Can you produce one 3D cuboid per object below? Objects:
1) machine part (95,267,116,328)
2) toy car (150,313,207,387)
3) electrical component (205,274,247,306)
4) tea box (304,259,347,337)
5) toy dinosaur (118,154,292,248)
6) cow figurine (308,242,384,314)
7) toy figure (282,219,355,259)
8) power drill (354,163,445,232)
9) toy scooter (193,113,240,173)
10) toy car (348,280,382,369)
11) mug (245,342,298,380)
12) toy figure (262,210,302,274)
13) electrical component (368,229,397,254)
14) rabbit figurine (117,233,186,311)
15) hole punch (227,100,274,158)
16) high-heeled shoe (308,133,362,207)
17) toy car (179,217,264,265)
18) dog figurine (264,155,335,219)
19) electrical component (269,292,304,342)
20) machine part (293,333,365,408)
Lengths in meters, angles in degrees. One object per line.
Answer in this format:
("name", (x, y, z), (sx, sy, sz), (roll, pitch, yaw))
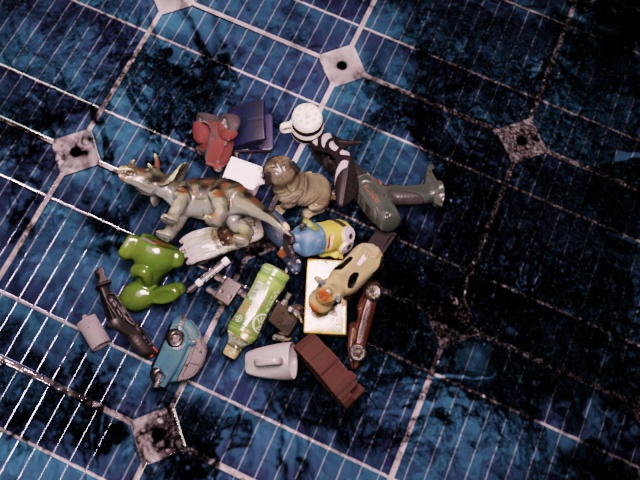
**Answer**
("machine part", (-0.483, 0.130, 1.214), (0.039, 0.084, 0.138), (-16, 89, -35))
("toy car", (-0.301, 0.249, 1.172), (0.103, 0.109, 0.161), (22, 85, -14))
("electrical component", (-0.213, 0.121, 1.243), (0.094, 0.021, 0.063), (31, 77, 5))
("tea box", (0.014, 0.132, 1.223), (0.098, 0.068, 0.169), (5, 77, 0))
("toy dinosaur", (-0.246, -0.090, 1.214), (0.405, 0.131, 0.192), (8, 58, 5))
("cow figurine", (0.055, 0.083, 1.137), (0.195, 0.127, 0.085), (-42, 78, -11))
("toy figure", (-0.002, -0.007, 1.220), (0.180, 0.082, 0.089), (-7, 50, -30))
("power drill", (0.176, -0.126, 1.268), (0.207, 0.085, 0.232), (-6, 47, -15))
("toy scooter", (-0.252, -0.231, 1.275), (0.075, 0.184, 0.135), (5, 98, -38))
("toy car", (0.095, 0.187, 1.202), (0.053, 0.089, 0.202), (17, 78, 2))
("mug", (-0.112, 0.268, 1.172), (0.107, 0.109, 0.080), (-7, 82, 12))
("toy figure", (-0.081, 0.006, 1.252), (0.058, 0.064, 0.154), (-28, 86, -23))
("electrical component", (0.124, 0.027, 1.249), (0.048, 0.074, 0.119), (33, 74, 7))
("rabbit figurine", (-0.384, 0.087, 1.219), (0.159, 0.121, 0.170), (24, 95, -3))
("hole punch", (-0.174, -0.274, 1.310), (0.116, 0.092, 0.142), (-4, 80, 1))
("high-heeled shoe", (0.017, -0.164, 1.246), (0.145, 0.086, 0.249), (-4, 45, 22))
("toy car", (-0.230, -0.002, 1.256), (0.202, 0.056, 0.073), (-20, 78, -7))
("dog figurine", (-0.039, -0.128, 1.224), (0.172, 0.190, 0.121), (-10, 77, -6))
("electrical component", (-0.076, 0.178, 1.205), (0.078, 0.045, 0.102), (40, 108, 14))
("machine part", (0.016, 0.273, 1.137), (0.056, 0.179, 0.179), (-41, 81, -13))
